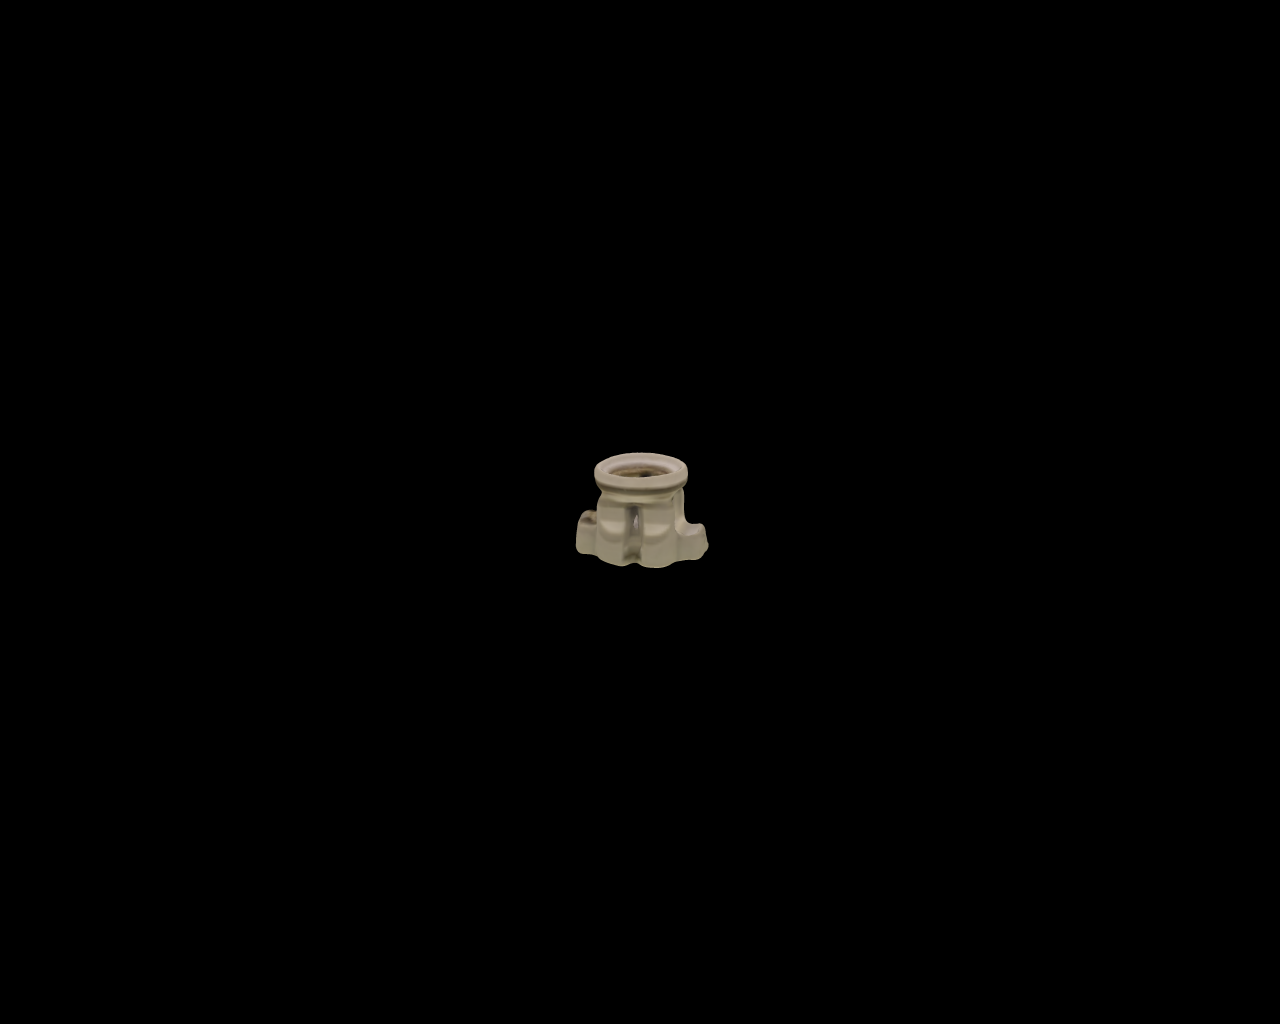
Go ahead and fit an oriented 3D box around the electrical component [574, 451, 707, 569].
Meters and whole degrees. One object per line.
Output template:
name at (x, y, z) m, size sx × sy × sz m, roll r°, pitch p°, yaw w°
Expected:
electrical component at (0.001, -0.003, 0.650) m, size 0.078 × 0.056 × 0.058 m, roll 4°, pitch 20°, yaw 12°
